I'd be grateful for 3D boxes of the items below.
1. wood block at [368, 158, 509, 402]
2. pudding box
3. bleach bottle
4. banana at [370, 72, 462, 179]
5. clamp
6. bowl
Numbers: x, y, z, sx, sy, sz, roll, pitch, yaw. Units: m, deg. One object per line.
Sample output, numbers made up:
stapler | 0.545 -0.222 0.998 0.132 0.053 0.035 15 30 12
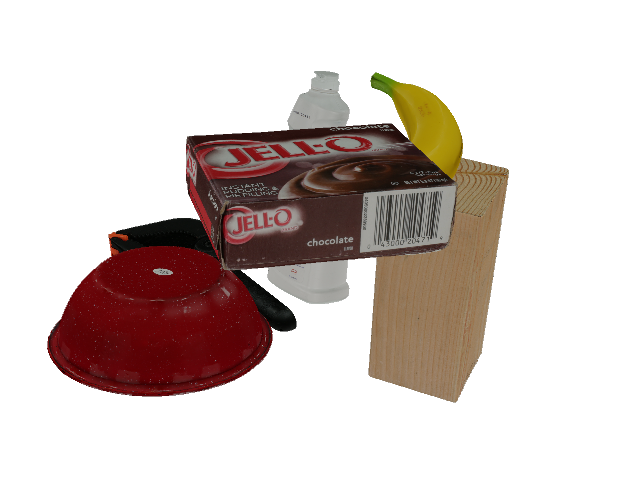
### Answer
wood block | 0.105 0.033 0.973 0.091 0.206 0.090 15 36 19
pudding box | -0.003 -0.024 0.515 0.113 0.039 0.090 -3 26 -16
bleach bottle | -0.003 -0.062 1.201 0.067 0.251 0.103 -8 23 -40
banana | 0.065 -0.063 0.744 0.069 0.037 0.197 4 30 2
clamp | -0.104 0.023 1.028 0.210 0.036 0.164 3 38 2
bowl | -0.114 0.047 0.763 0.162 0.055 0.162 2 23 -1
